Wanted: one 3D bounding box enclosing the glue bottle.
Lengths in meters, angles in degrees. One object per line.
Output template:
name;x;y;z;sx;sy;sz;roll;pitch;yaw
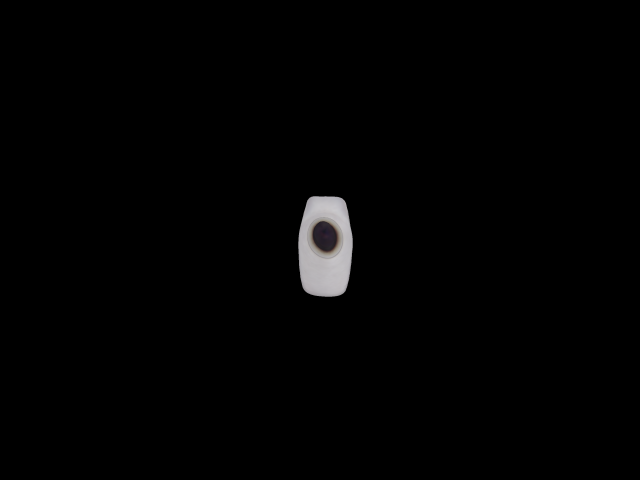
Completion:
glue bottle;0.004;0.001;0.400;0.037;0.173;0.078;0;85;1
